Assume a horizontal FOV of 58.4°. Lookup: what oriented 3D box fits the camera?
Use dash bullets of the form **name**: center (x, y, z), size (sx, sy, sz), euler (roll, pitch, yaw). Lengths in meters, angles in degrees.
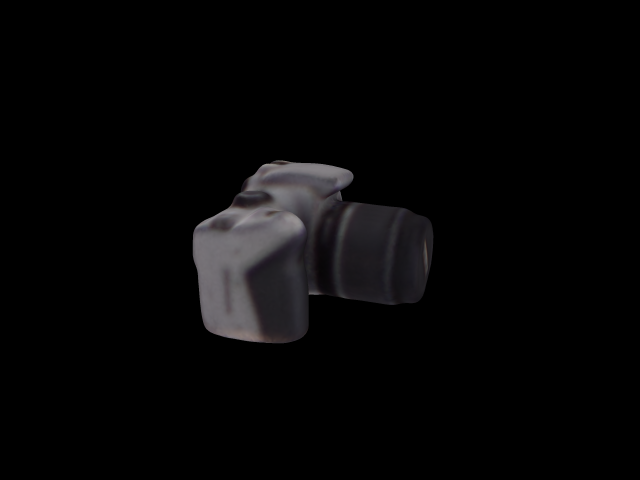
- **camera**: center (0.004, 0.001, 0.400), size (0.136, 0.101, 0.143), euler (7, 19, 21)
